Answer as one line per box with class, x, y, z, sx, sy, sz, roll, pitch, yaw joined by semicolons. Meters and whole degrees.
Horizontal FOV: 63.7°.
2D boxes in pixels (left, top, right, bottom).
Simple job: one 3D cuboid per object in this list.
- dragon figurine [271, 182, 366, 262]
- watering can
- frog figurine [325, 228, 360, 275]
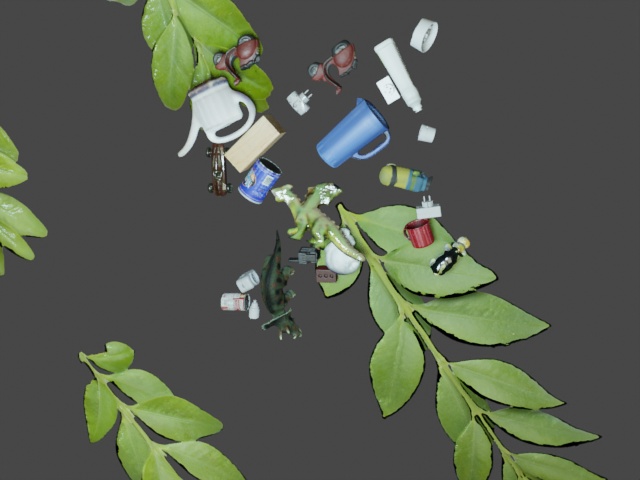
dragon figurine;0.006;-0.093;1.851;0.411;0.122;0.243;18;90;14
watering can;-0.401;-0.446;1.846;0.346;0.105;0.223;-20;100;15
frog figurine;0.087;0.043;1.886;0.138;0.124;0.156;25;122;23
